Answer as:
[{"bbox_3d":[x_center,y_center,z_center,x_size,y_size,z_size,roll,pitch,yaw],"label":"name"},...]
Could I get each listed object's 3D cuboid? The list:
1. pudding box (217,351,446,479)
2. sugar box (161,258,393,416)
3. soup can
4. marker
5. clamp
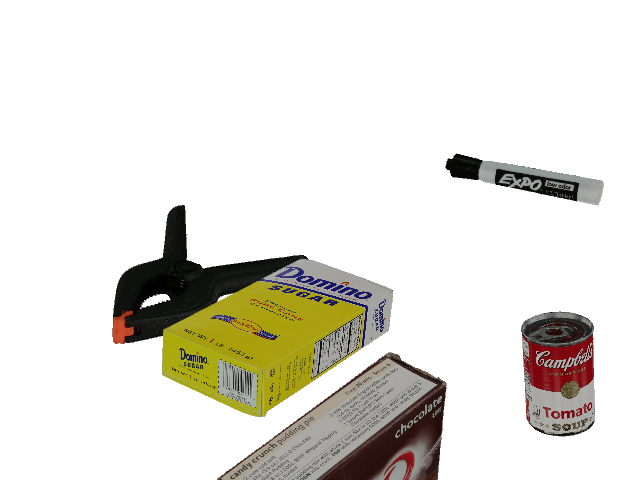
[{"bbox_3d":[0.007,0.115,0.475,0.039,0.090,0.113,28,44,32],"label":"pudding box"},{"bbox_3d":[-0.028,0.068,0.814,0.093,0.048,0.175,19,29,29],"label":"sugar box"},{"bbox_3d":[0.231,0.129,1.036,0.068,0.102,0.068,-6,21,2],"label":"soup can"},{"bbox_3d":[0.154,-0.048,0.817,0.121,0.020,0.020,13,5,24],"label":"marker"},{"bbox_3d":[-0.133,0.033,1.016,0.165,0.036,0.209,26,37,28],"label":"clamp"}]
